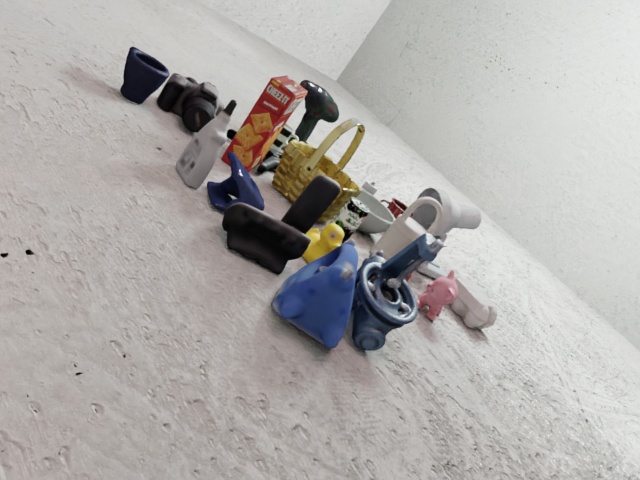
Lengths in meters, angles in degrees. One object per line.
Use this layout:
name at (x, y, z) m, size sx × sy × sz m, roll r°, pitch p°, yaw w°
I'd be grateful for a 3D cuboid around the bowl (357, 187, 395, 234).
bowl at (0.110, -0.068, 1.473) m, size 0.168 × 0.074 × 0.167 m, roll 33°, pitch 20°, yaw -13°

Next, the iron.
iron at (0.017, 0.059, 0.915) m, size 0.119 × 0.141 × 0.258 m, roll 35°, pitch 19°, yaw -6°

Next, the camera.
camera at (-0.284, -0.308, 1.292) m, size 0.143 × 0.100 × 0.136 m, roll 29°, pitch 21°, yaw -23°

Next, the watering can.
watering can at (0.219, -0.013, 1.355) m, size 0.101 × 0.194 × 0.172 m, roll 21°, pitch 25°, yaw -40°

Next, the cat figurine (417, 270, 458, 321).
cat figurine at (0.267, 0.115, 1.264) m, size 0.067 × 0.117 × 0.128 m, roll 41°, pitch 19°, yaw 10°

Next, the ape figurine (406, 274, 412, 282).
ape figurine at (0.150, 0.086, 1.162) m, size 0.078 × 0.092 × 0.076 m, roll 36°, pitch 19°, yaw -3°

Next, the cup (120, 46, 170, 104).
cup at (-0.385, -0.346, 1.208) m, size 0.117 × 0.095 × 0.092 m, roll 46°, pitch 21°, yaw 24°

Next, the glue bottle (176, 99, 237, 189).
glue bottle at (-0.199, -0.180, 1.037) m, size 0.037 × 0.173 × 0.078 m, roll 19°, pitch 26°, yaw -43°

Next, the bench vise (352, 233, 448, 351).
bench vise at (0.114, 0.054, 0.977) m, size 0.122 × 0.219 × 0.207 m, roll 24°, pitch 23°, yaw -33°

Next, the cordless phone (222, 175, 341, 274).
cordless phone at (-0.064, -0.050, 0.957) m, size 0.148 × 0.185 × 0.094 m, roll 27°, pitch 21°, yaw -27°

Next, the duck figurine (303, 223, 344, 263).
duck figurine at (0.010, 0.004, 1.115) m, size 0.078 × 0.086 × 0.104 m, roll 22°, pitch 24°, yaw -38°

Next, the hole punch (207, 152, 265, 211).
hole punch at (-0.146, -0.099, 1.067) m, size 0.101 × 0.091 × 0.108 m, roll 25°, pitch 22°, yaw -31°

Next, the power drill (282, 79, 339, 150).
power drill at (-0.039, -0.348, 1.649) m, size 0.075 × 0.208 × 0.230 m, roll 44°, pitch 20°, yaw 20°

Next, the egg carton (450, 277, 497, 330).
egg carton at (0.370, 0.156, 1.424) m, size 0.108 × 0.069 × 0.150 m, roll 14°, pitch 30°, yaw -49°

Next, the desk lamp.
desk lamp at (0.311, -0.018, 1.501) m, size 0.204 × 0.213 × 0.117 m, roll 23°, pitch 23°, yaw -35°
